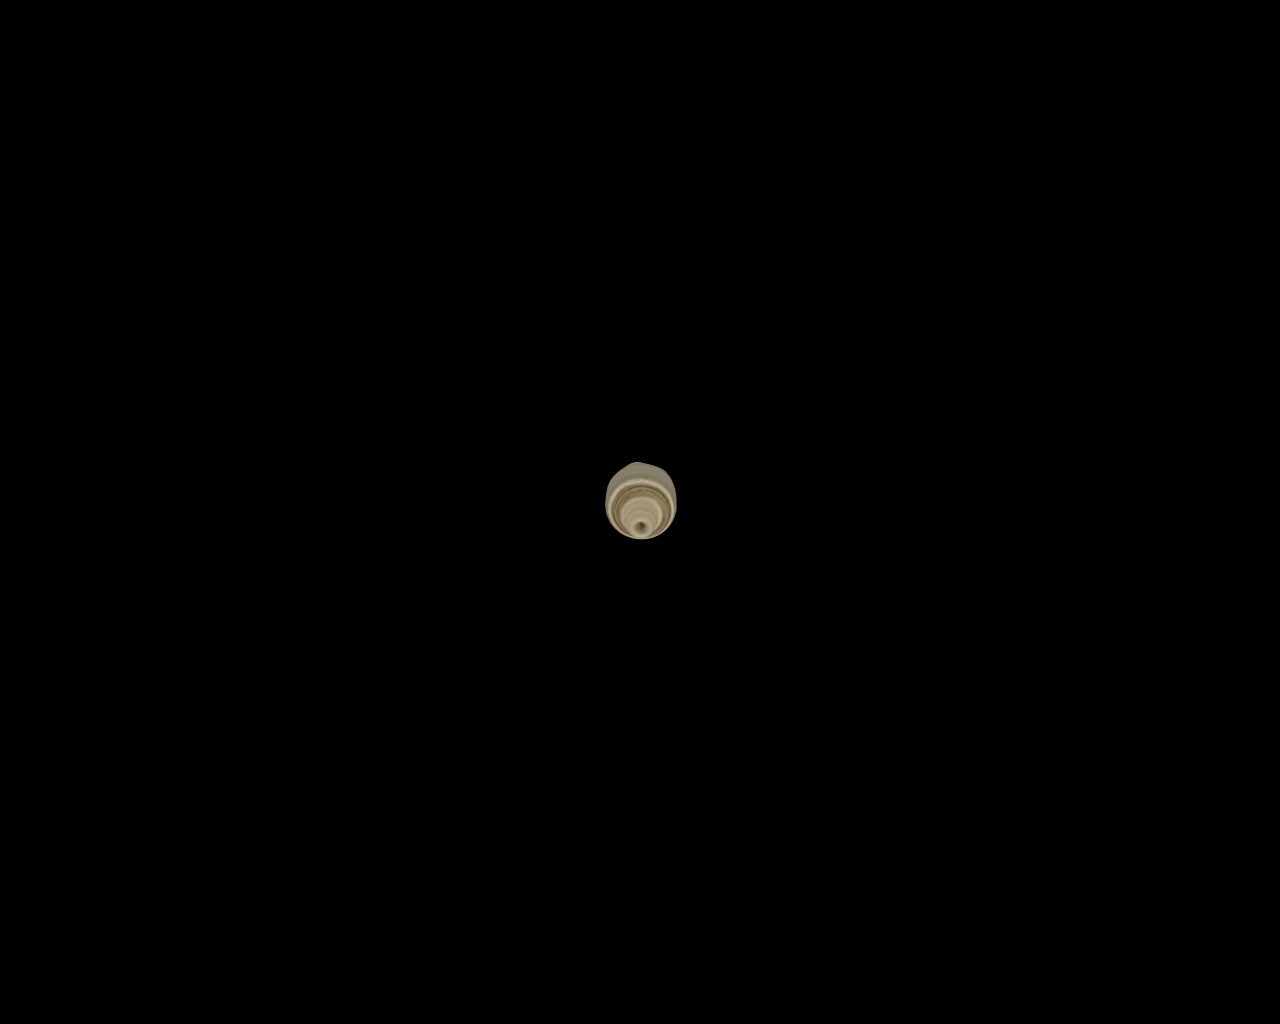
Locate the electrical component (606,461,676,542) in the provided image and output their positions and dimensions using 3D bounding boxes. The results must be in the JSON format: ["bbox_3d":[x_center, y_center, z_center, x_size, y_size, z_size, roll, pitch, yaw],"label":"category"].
[{"bbox_3d":[0.001,-0.003,0.650,0.043,0.043,0.062,0,23,0],"label":"electrical component"}]
